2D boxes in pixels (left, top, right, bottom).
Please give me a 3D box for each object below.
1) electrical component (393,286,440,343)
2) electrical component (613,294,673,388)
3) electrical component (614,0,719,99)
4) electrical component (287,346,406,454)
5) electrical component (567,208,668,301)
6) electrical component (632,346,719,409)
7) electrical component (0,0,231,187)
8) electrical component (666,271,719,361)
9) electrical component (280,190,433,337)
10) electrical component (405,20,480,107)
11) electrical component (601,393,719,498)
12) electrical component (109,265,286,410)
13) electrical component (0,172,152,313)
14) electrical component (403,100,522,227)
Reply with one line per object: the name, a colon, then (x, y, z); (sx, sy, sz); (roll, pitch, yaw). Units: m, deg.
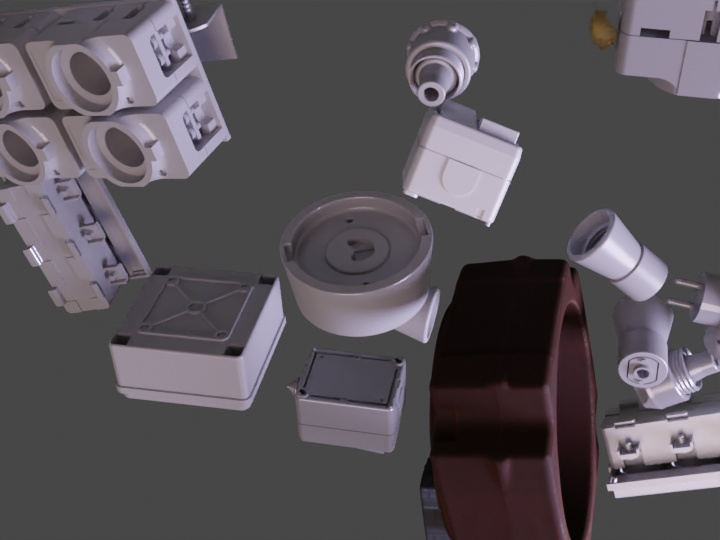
electrical component: (0.025, 0.027, 0.829); (0.065, 0.044, 0.044); (14, 130, 10)
electrical component: (0.206, 0.054, 0.784); (0.044, 0.065, 0.044); (7, 129, 9)
electrical component: (0.239, -0.143, 0.593); (0.186, 0.105, 0.060); (7, 129, 9)
electrical component: (-0.013, 0.108, 0.889); (0.096, 0.061, 0.061); (6, 129, 10)
electrical component: (0.184, -0.008, 0.758); (0.065, 0.044, 0.044); (36, 128, -20)
electrical component: (0.239, 0.078, 0.810); (0.062, 0.043, 0.043); (-25, 118, 29)
electrical component: (-0.195, -0.117, 0.730); (0.186, 0.060, 0.105); (3, 130, 30)
electrical component: (0.259, 0.023, 0.761); (0.079, 0.043, 0.077); (13, 130, 5)
electrical component: (0.000, 0.000, 0.773); (0.108, 0.108, 0.060); (4, 135, 12)
electrical component: (0.050, -0.127, 0.684); (0.048, 0.062, 0.048); (7, 129, 9)
electrical component: (0.254, 0.132, 0.834); (0.121, 0.079, 0.063); (-12, 102, 23)
electrical component: (-0.125, 0.050, 0.842); (0.109, 0.108, 0.056); (5, 126, 11)
electrical component: (-0.226, -0.031, 0.834); (0.079, 0.063, 0.121); (-8, 125, 21)
electrical component: (0.067, -0.075, 0.711); (0.062, 0.096, 0.061); (21, 102, -3)
